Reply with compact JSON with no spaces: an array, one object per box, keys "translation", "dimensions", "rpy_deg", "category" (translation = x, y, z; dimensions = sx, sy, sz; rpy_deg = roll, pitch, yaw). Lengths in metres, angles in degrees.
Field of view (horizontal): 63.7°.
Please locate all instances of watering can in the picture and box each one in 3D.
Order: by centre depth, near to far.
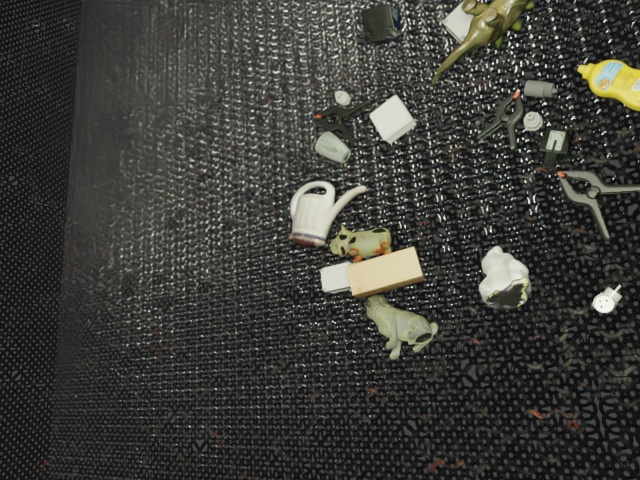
[{"translation":[0.005,-0.084,1.665],"dimensions":[0.348,0.103,0.226],"rpy_deg":[4,80,51],"category":"watering can"}]

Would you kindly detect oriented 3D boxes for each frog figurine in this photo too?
[{"translation":[0.482,0.102,1.369],"dimensions":[0.135,0.122,0.163],"rpy_deg":[-48,24,24],"category":"frog figurine"}]
